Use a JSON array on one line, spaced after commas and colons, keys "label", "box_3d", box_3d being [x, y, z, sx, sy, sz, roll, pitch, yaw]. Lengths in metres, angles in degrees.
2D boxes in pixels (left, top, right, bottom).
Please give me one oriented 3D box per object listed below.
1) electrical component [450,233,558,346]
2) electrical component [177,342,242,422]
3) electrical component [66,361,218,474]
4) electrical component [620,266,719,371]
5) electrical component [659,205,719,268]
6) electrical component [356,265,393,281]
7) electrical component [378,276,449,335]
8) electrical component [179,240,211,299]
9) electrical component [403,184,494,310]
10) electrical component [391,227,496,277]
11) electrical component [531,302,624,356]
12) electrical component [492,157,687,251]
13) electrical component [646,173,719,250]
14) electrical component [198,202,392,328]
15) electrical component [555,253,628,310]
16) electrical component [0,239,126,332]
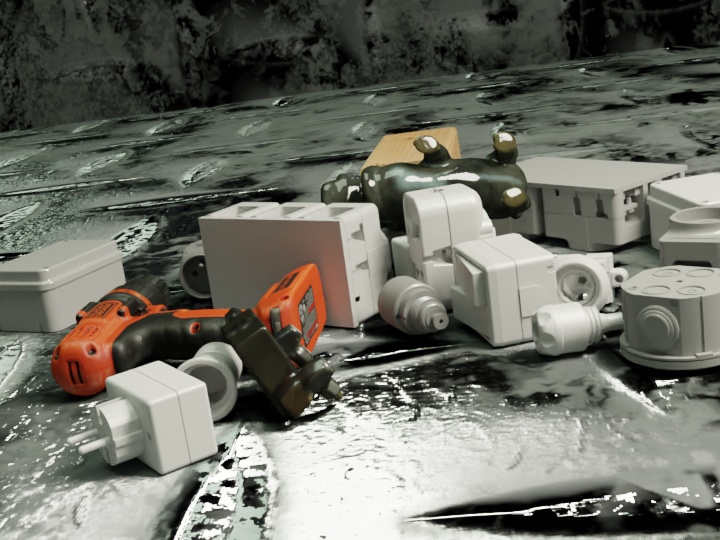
[{"label": "electrical component", "box_3d": [0.103, 0.012, 0.802, 0.061, 0.061, 0.096, -10, 15, -10]}, {"label": "electrical component", "box_3d": [-0.100, 0.072, 0.726, 0.044, 0.044, 0.065, -7, 10, 3]}, {"label": "electrical component", "box_3d": [-0.137, 0.094, 0.649, 0.077, 0.047, 0.066, -18, 18, -32]}, {"label": "electrical component", "box_3d": [0.209, 0.031, 0.700, 0.080, 0.051, 0.080, -7, 15, 2]}, {"label": "electrical component", "box_3d": [0.306, -0.011, 0.786, 0.150, 0.061, 0.089, 2, 18, 33]}, {"label": "electrical component", "box_3d": [0.000, 0.000, 0.939, 0.062, 0.048, 0.048, 13, 25, 38]}, {"label": "electrical component", "box_3d": [0.044, 0.030, 0.810, 0.040, 0.040, 0.078, -13, 16, -20]}, {"label": "electrical component", "box_3d": [-0.126, -0.006, 1.023, 0.079, 0.043, 0.077, -6, 15, 4]}, {"label": "electrical component", "box_3d": [0.073, -0.019, 0.869, 0.059, 0.095, 0.053, -10, 15, -9]}, {"label": "electrical component", "box_3d": [0.068, -0.013, 0.945, 0.083, 0.047, 0.076, -12, 15, -16]}, {"label": "electrical component", "box_3d": [0.150, 0.039, 0.735, 0.061, 0.035, 0.035, -7, 15, -5]}, {"label": "electrical component", "box_3d": [0.210, -0.067, 1.048, 0.105, 0.060, 0.186, -18, 18, -35]}, {"label": "electrical component", "box_3d": [0.302, -0.043, 0.920, 0.078, 0.057, 0.113, -9, 15, -6]}, {"label": "electrical component", "box_3d": [-0.054, -0.008, 0.904, 0.150, 0.089, 0.062, 3, 18, 35]}, {"label": "electrical component", "box_3d": [0.167, 0.010, 0.815, 0.066, 0.048, 0.055, -2, 8, 20]}, {"label": "electrical component", "box_3d": [-0.281, 0.012, 1.008, 0.078, 0.057, 0.113, 0, 17, 27]}]
